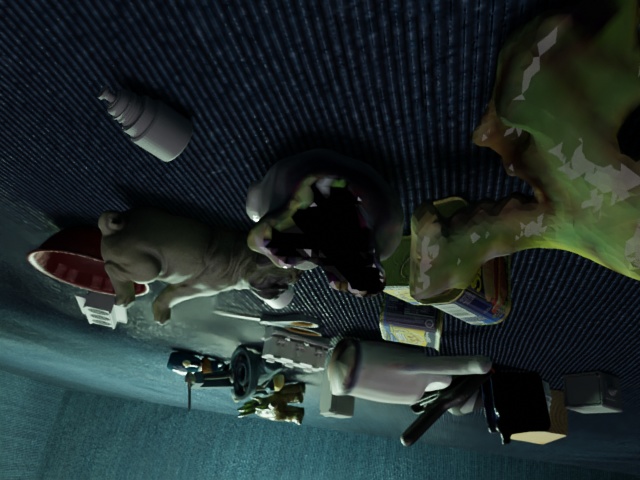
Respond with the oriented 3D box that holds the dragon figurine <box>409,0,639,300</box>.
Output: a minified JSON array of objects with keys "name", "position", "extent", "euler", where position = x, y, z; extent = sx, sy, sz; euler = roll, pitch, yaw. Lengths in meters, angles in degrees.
[{"name":"dragon figurine","position":[0.214,-0.057,0.306],"extent":[0.241,0.125,0.403],"euler":[29,133,-22]}]

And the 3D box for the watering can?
[{"name":"watering can","position":[0.137,0.230,0.920],"extent":[0.224,0.106,0.341],"euler":[11,155,-9]}]

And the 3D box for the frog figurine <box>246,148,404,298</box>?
[{"name":"frog figurine","position":[0.001,-0.024,0.474],"extent":[0.137,0.121,0.161],"euler":[3,-169,-4]}]
